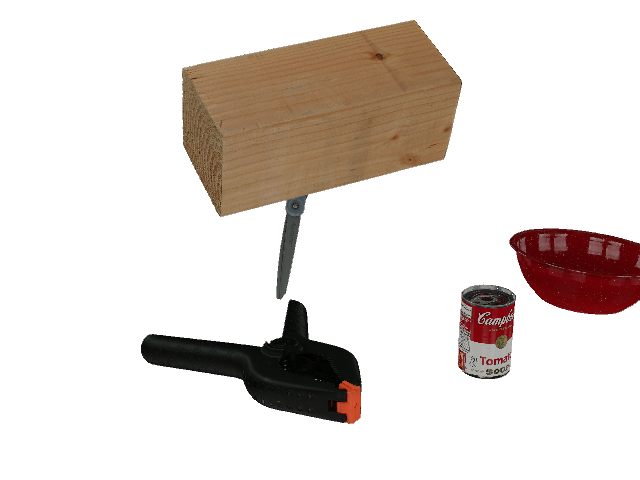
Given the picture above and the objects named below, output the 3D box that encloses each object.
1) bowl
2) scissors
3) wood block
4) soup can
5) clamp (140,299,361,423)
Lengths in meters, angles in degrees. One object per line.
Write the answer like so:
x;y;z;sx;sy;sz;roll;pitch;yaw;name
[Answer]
0.273;0.035;1.101;0.162;0.055;0.162;5;17;-2;bowl
-0.007;-0.043;1.098;0.096;0.202;0.016;-5;-10;-4;scissors
-0.001;-0.103;0.873;0.205;0.091;0.090;-15;-38;-19;wood block
0.209;0.116;1.351;0.068;0.102;0.068;0;20;0;soup can
-0.027;0.098;0.890;0.164;0.036;0.210;-17;23;-39;clamp
